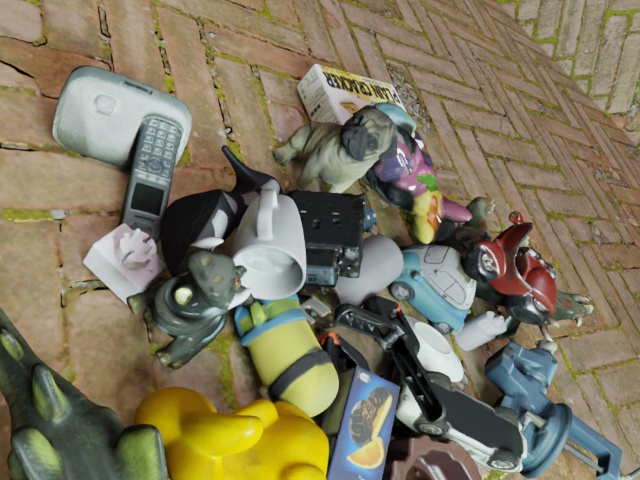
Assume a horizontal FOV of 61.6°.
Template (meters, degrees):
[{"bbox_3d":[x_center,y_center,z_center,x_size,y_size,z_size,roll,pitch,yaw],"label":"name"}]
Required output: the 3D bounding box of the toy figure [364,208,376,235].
[{"bbox_3d":[0.028,-0.022,0.797,0.058,0.064,0.154,21,24,33],"label":"toy figure"}]

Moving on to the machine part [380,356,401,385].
[{"bbox_3d":[0.143,0.207,0.738,0.139,0.039,0.084,42,35,-6],"label":"machine part"}]

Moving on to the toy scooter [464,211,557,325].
[{"bbox_3d":[0.307,0.036,0.828,0.183,0.075,0.135,39,67,-20],"label":"toy scooter"}]

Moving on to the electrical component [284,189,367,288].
[{"bbox_3d":[-0.001,-0.002,0.670,0.115,0.058,0.134,1,45,10],"label":"electrical component"}]

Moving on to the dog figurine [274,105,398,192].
[{"bbox_3d":[0.033,-0.153,0.806,0.121,0.190,0.172,5,54,-40],"label":"dog figurine"}]

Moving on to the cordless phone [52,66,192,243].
[{"bbox_3d":[-0.233,-0.090,0.615,0.146,0.089,0.184,16,69,-33],"label":"cordless phone"}]

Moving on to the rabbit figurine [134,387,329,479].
[{"bbox_3d":[-0.086,0.189,0.469,0.173,0.162,0.122,28,79,-1],"label":"rabbit figurine"}]

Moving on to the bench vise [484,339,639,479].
[{"bbox_3d":[0.348,0.268,0.793,0.241,0.128,0.224,33,47,9],"label":"bench vise"}]

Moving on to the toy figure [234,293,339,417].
[{"bbox_3d":[-0.044,0.112,0.605,0.082,0.089,0.180,-7,67,-36],"label":"toy figure"}]

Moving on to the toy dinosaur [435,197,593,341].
[{"bbox_3d":[0.272,0.031,0.940,0.405,0.131,0.192,36,41,-5],"label":"toy dinosaur"}]

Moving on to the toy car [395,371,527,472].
[{"bbox_3d":[0.184,0.232,0.687,0.201,0.056,0.073,30,49,-16],"label":"toy car"}]

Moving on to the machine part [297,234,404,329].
[{"bbox_3d":[0.044,0.053,0.741,0.243,0.079,0.079,-29,81,-48],"label":"machine part"}]

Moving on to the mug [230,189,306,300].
[{"bbox_3d":[-0.056,-0.009,0.580,0.081,0.109,0.107,-4,41,4],"label":"mug"}]

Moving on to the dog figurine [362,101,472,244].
[{"bbox_3d":[0.144,-0.096,0.849,0.219,0.108,0.191,59,-2,42],"label":"dog figurine"}]

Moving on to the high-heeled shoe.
[{"bbox_3d":[-0.104,-0.010,0.653,0.145,0.086,0.249,56,32,-34],"label":"high-heeled shoe"}]

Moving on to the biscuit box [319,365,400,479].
[{"bbox_3d":[0.026,0.238,0.560,0.063,0.059,0.203,28,54,-13],"label":"biscuit box"}]

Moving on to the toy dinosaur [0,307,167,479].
[{"bbox_3d":[-0.150,0.180,0.364,0.471,0.198,0.105,52,48,2],"label":"toy dinosaur"}]

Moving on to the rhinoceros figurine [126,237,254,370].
[{"bbox_3d":[-0.116,0.063,0.510,0.112,0.190,0.073,-26,77,-22],"label":"rhinoceros figurine"}]

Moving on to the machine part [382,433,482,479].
[{"bbox_3d":[0.118,0.309,0.604,0.179,0.056,0.179,20,57,-35],"label":"machine part"}]

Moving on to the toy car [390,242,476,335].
[{"bbox_3d":[0.187,0.065,0.840,0.161,0.103,0.109,44,41,-2],"label":"toy car"}]
